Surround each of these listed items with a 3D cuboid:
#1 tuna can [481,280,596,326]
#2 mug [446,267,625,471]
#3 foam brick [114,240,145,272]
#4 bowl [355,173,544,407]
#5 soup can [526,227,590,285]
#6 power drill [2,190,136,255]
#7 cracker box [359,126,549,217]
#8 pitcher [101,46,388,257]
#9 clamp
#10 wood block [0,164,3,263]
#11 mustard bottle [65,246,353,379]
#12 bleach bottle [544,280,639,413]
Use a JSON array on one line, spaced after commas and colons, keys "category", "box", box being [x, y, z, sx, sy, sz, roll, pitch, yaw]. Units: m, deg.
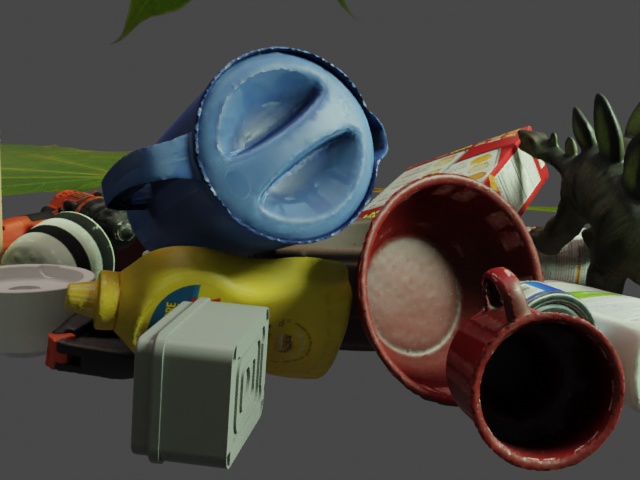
[{"category": "tuna can", "box": [0.146, 0.072, 0.724, 0.086, 0.086, 0.034, -4, 12, -26]}, {"category": "mug", "box": [0.121, 0.073, 0.648, 0.093, 0.117, 0.081, -20, 7, -6]}, {"category": "foam brick", "box": [-0.197, 0.005, 1.188, 0.078, 0.051, 0.053, -3, 11, -20]}, {"category": "bowl", "box": [0.081, 0.036, 0.757, 0.161, 0.162, 0.055, -5, -5, -31]}, {"category": "soup can", "box": [0.241, 0.021, 1.095, 0.102, 0.068, 0.068, 2, 10, 4]}, {"category": "power drill", "box": [-0.294, -0.001, 1.091, 0.187, 0.057, 0.185, -17, 16, -28]}, {"category": "cracker box", "box": [0.134, -0.034, 1.127, 0.164, 0.072, 0.213, -18, 15, 32]}, {"category": "pitcher", "box": [-0.076, -0.046, 0.800, 0.149, 0.145, 0.243, 36, -22, -15]}, {"category": "clamp", "box": [-0.119, 0.073, 0.807, 0.171, 0.039, 0.120, -19, 36, -40]}, {"category": "wood block", "box": [-0.341, -0.038, 0.957, 0.090, 0.206, 0.091, 1, 10, 0]}, {"category": "mustard bottle", "box": [-0.080, 0.049, 0.744, 0.191, 0.096, 0.058, 7, 41, -15]}, {"category": "bleach bottle", "box": [0.222, 0.070, 0.823, 0.102, 0.068, 0.251, 0, 7, -12]}]
